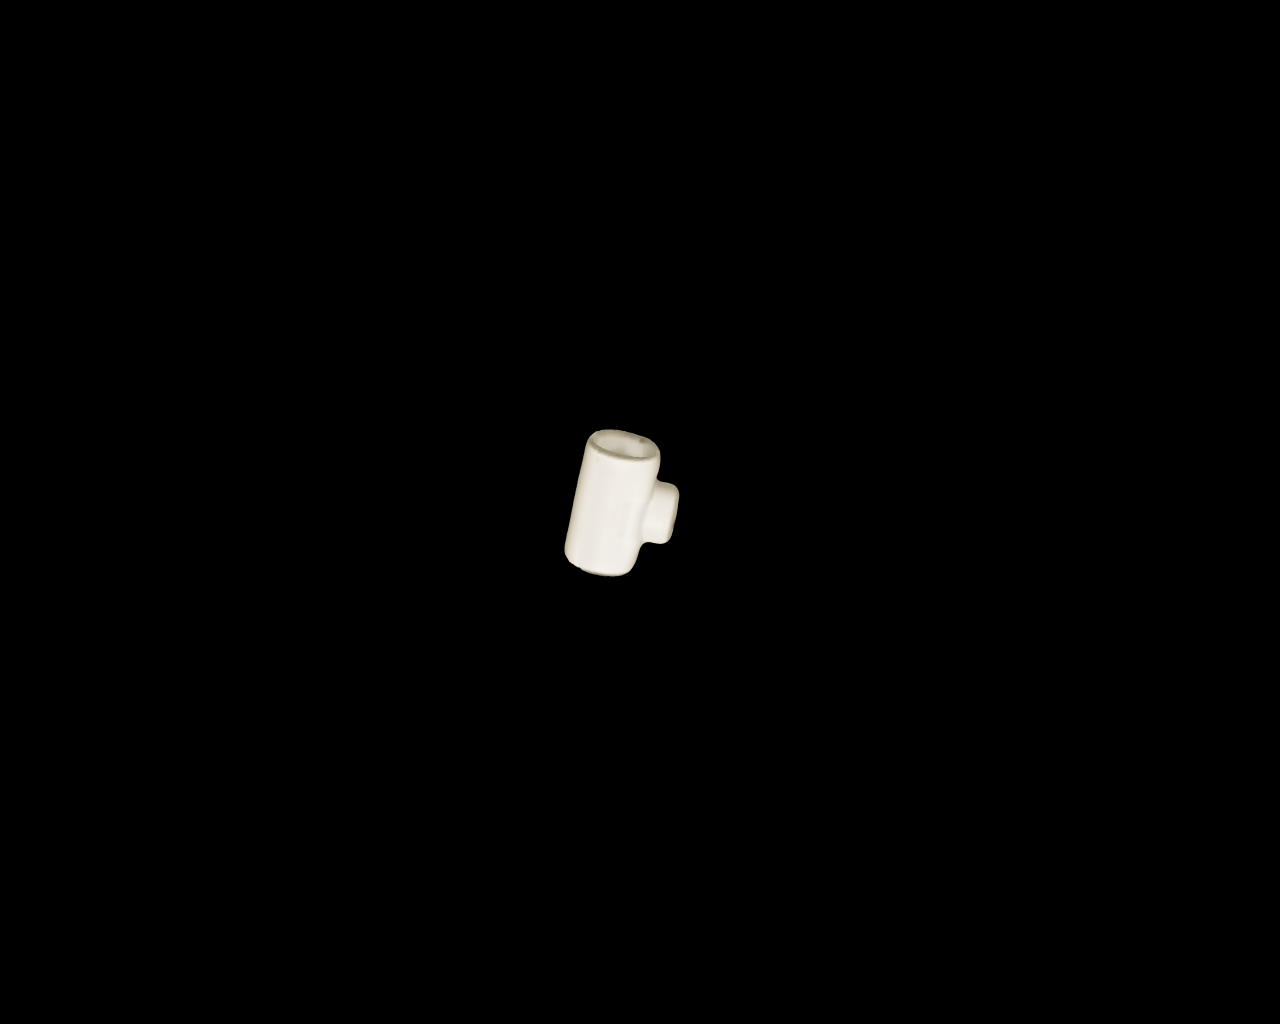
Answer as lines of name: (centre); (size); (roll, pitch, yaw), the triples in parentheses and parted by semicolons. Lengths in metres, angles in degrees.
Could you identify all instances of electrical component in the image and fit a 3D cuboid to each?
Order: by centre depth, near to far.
electrical component: (0.001, -0.003, 0.650); (0.079, 0.077, 0.043); (11, 24, -5)
